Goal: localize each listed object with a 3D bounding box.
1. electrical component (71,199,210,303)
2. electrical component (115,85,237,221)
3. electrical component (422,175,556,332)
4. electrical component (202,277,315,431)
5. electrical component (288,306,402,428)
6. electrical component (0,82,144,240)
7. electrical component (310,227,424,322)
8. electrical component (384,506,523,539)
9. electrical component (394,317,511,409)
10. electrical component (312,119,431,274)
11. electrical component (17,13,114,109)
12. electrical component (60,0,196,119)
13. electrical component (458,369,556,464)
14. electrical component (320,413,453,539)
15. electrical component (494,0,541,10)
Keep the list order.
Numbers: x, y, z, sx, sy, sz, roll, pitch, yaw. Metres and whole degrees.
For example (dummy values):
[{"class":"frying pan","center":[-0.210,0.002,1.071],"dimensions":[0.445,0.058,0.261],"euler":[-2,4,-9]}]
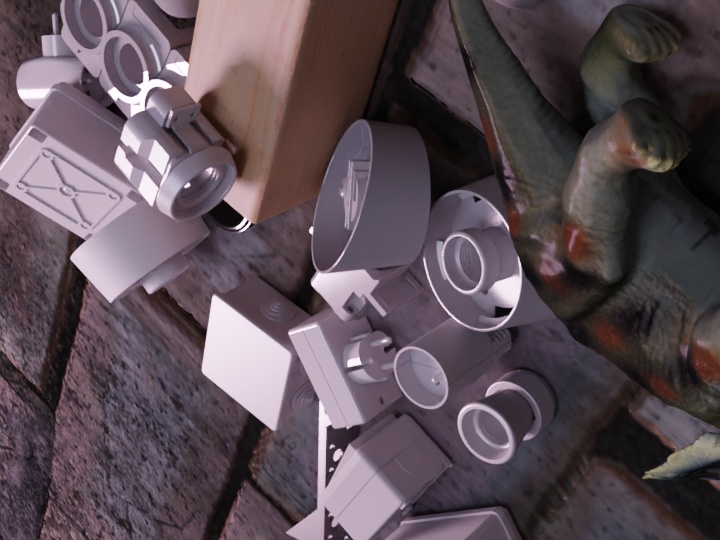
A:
[{"class":"electrical component","center":[-0.172,-0.016,0.871],"dimensions":[0.060,0.108,0.108],"euler":[54,138,-3]},{"class":"electrical component","center":[-0.116,-0.069,0.688],"dimensions":[0.057,0.058,0.078],"euler":[48,136,18]},{"class":"electrical component","center":[0.089,-0.010,0.675],"dimensions":[0.099,0.064,0.099],"euler":[25,122,48]},{"class":"electrical component","center":[-0.076,0.065,0.864],"dimensions":[0.100,0.048,0.099],"euler":[35,132,25]},{"class":"electrical component","center":[0.001,0.066,0.793],"dimensions":[0.076,0.047,0.083],"euler":[-19,98,47]},{"class":"electrical component","center":[-0.232,-0.085,0.891],"dimensions":[0.109,0.056,0.109],"euler":[33,142,-20]},{"class":"electrical component","center":[0.000,0.000,0.763],"dimensions":[0.081,0.042,0.063],"euler":[49,140,13]},{"class":"electrical component","center":[0.079,0.240,0.808],"dimensions":[0.109,0.056,0.108],"euler":[-21,96,47]},{"class":"electrical component","center":[0.064,0.053,0.702],"dimensions":[0.043,0.081,0.043],"euler":[22,125,35]},{"class":"electrical component","center":[0.006,-0.047,0.691],"dimensions":[0.099,0.064,0.099],"euler":[180,90,-74]},{"class":"electrical component","center":[-0.245,-0.174,0.895],"dimensions":[0.077,0.043,0.079],"euler":[5,101,32]},{"class":"electrical component","center":[-0.153,-0.159,0.805],"dimensions":[0.150,0.062,0.089],"euler":[50,137,11]},{"class":"electrical component","center":[0.098,0.096,0.712],"dimensions":[0.045,0.055,0.045],"euler":[22,125,34]},{"class":"electrical component","center":[0.014,0.162,0.823],"dimensions":[0.061,0.062,0.096],"euler":[47,136,14]},{"class":"electrical component","center":[0.092,-0.175,0.581],"dimensions":[0.044,0.044,0.065],"euler":[41,139,19]}]
